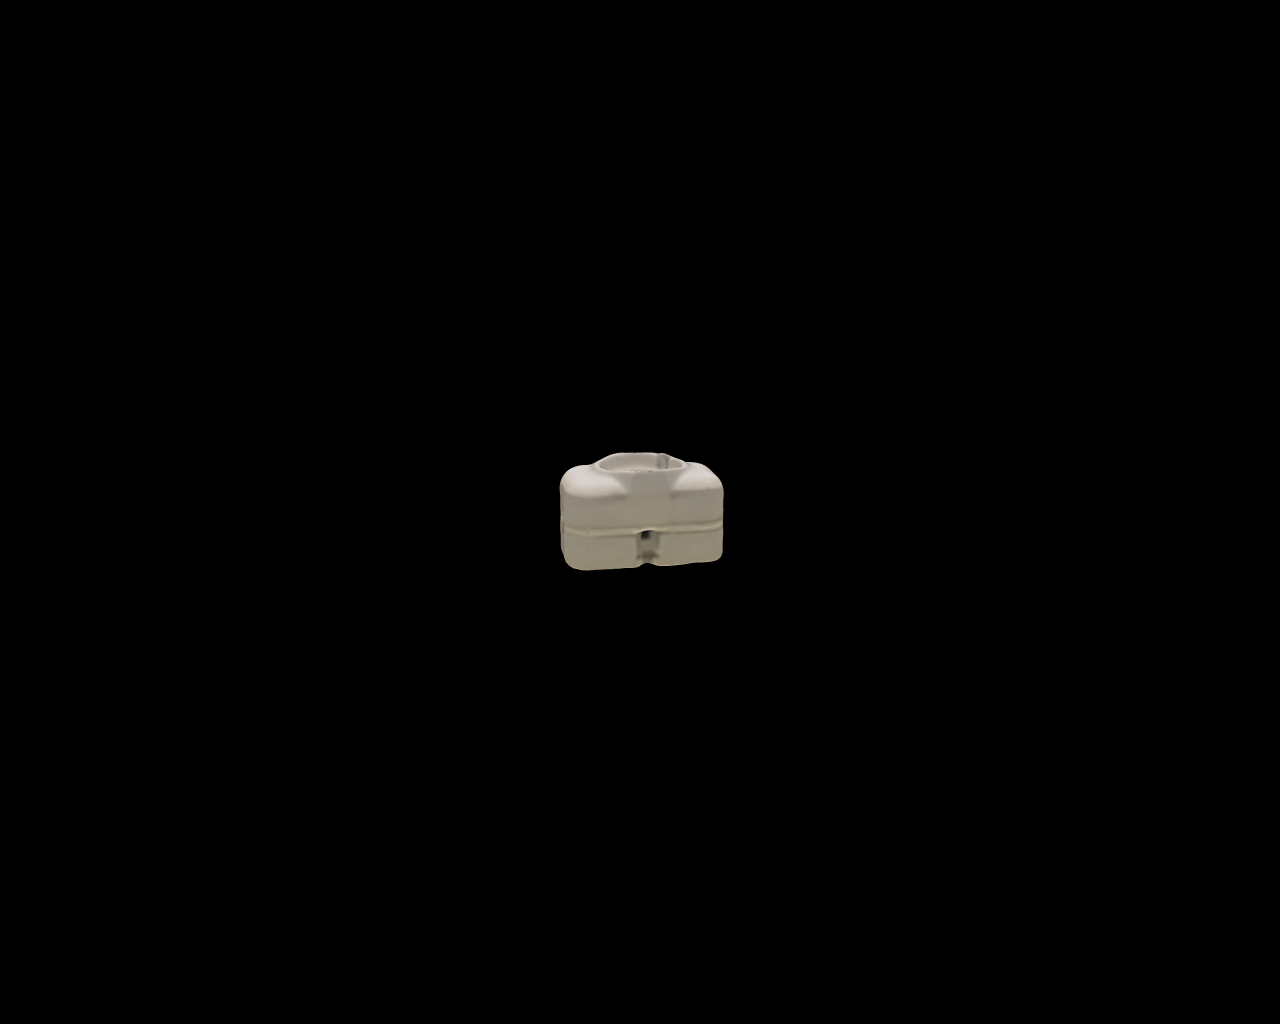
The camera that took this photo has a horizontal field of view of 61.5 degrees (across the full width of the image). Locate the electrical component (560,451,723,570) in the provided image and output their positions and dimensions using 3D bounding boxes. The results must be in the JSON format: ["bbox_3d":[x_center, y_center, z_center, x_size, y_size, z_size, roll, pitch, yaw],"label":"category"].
[{"bbox_3d":[0.001,-0.003,0.650,0.095,0.059,0.054,-3,16,-9],"label":"electrical component"}]
